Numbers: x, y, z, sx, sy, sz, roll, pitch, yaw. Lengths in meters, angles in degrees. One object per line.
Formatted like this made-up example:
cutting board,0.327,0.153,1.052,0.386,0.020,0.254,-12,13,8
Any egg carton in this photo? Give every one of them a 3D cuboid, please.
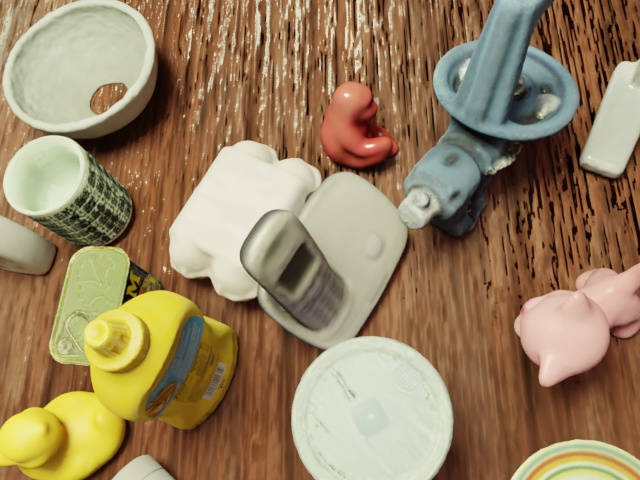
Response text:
egg carton,-0.071,-0.020,0.540,0.107,0.069,0.150,25,75,17

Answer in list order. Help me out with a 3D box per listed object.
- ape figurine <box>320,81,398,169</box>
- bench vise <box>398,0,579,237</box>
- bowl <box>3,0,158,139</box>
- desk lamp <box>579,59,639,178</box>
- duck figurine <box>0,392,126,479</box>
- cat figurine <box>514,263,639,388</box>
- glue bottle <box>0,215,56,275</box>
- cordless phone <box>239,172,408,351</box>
ape figurine,0.034,-0.115,0.547,0.076,0.092,0.078,-9,68,6
bench vise,0.142,-0.102,0.456,0.121,0.220,0.207,15,73,14
bowl,-0.245,-0.173,0.622,0.167,0.075,0.167,-3,69,8
desk lamp,0.317,-0.170,0.458,0.117,0.214,0.203,22,74,16
duck figurine,-0.226,0.166,0.485,0.104,0.086,0.077,-19,68,1
cat figurine,0.201,0.060,0.441,0.128,0.118,0.067,-34,68,-5
glue bottle,-0.322,-0.012,0.520,0.078,0.173,0.037,6,70,11
cordless phone,0.004,0.002,0.457,0.094,0.185,0.148,24,75,17
